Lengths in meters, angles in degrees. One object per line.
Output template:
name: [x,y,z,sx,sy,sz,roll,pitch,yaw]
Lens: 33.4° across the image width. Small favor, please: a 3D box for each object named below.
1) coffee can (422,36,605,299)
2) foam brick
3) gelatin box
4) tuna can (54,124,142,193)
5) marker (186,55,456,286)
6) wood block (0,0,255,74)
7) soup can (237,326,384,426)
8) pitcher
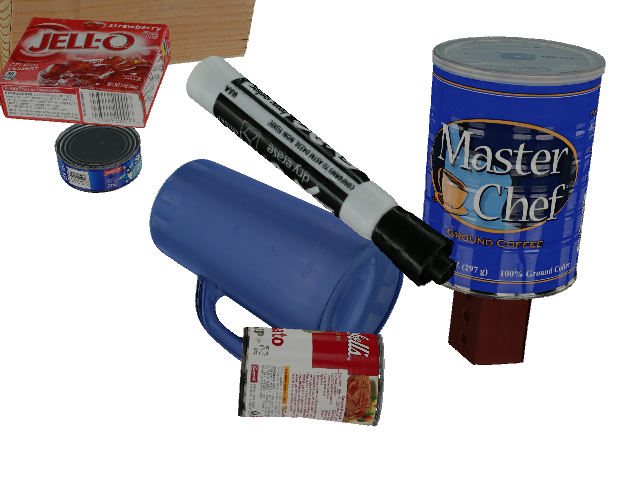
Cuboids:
coffee can: [0.116,-0.048,0.666,0.103,0.140,0.103,1,22,-1]
foam brick: [0.150,0.065,0.944,0.051,0.078,0.053,-3,19,-21]
gelatin box: [-0.142,-0.104,0.646,0.089,0.030,0.073,5,43,5]
tuna can: [-0.225,-0.086,1.088,0.086,0.034,0.086,1,41,-1]
marker: [-0.001,-0.025,0.372,0.121,0.020,0.020,40,18,23]
wood block: [-0.162,-0.196,0.849,0.205,0.091,0.090,-12,44,-32]
soup can: [-0.008,0.100,0.785,0.102,0.068,0.068,4,0,-3]
pitcher: [-0.055,0.020,1.038,0.243,0.145,0.148,28,30,29]
